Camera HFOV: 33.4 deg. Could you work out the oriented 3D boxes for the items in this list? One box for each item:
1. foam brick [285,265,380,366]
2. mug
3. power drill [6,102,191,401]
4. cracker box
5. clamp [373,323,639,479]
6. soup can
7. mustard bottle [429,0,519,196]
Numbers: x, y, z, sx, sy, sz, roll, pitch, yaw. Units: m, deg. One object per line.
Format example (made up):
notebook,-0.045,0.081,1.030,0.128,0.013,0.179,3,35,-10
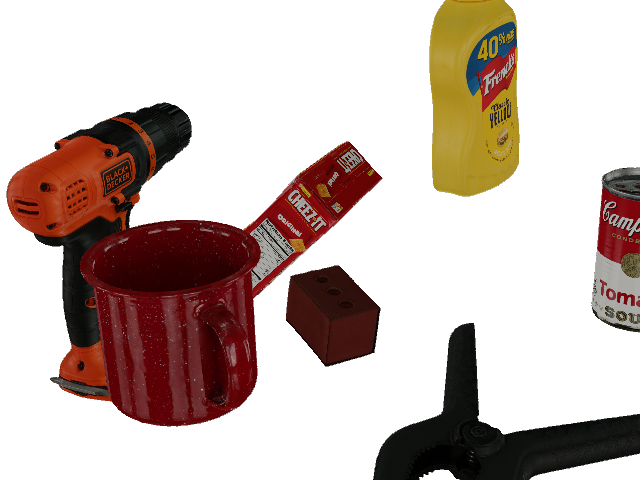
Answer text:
foam brick,0.010,0.066,0.951,0.052,0.051,0.078,-13,35,-27
mug,-0.069,0.048,0.557,0.093,0.081,0.117,-18,29,-32
power drill,-0.144,0.005,0.769,0.057,0.188,0.184,8,26,26
cracker box,-0.045,-0.011,1.250,0.214,0.072,0.164,-42,1,29
clamp,0.096,0.129,0.686,0.209,0.036,0.165,-26,39,-32
soup can,0.231,0.006,0.761,0.068,0.102,0.068,-1,22,0
mustard bottle,0.127,-0.139,0.879,0.058,0.192,0.096,17,34,38
